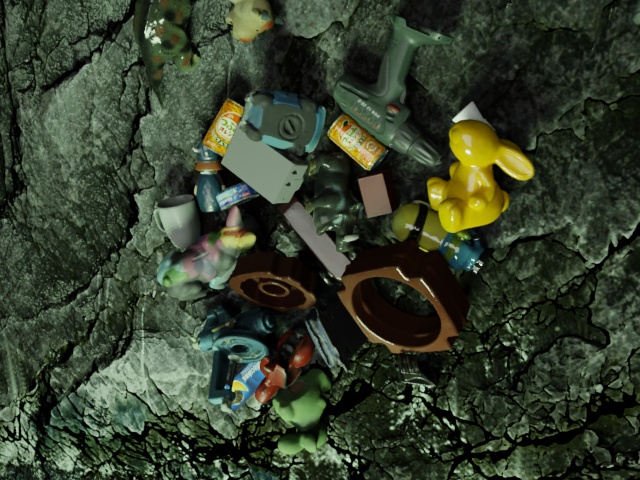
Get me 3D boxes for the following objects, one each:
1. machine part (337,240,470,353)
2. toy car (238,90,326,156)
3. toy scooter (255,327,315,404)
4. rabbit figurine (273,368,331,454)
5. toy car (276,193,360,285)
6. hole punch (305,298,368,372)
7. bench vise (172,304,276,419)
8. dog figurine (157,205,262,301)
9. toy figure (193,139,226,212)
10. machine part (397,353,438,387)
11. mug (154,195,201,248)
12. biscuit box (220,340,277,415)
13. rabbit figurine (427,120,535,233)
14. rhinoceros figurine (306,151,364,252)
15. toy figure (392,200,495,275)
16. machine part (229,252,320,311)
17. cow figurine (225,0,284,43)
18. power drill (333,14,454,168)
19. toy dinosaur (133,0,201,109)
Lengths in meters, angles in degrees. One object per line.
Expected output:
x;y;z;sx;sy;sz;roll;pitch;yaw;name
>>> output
0.151;0.106;0.974;0.201;0.087;0.201;-16;118;44;machine part
-0.079;-0.226;1.004;0.103;0.161;0.109;46;125;57;toy car
-0.073;0.242;1.087;0.075;0.184;0.135;29;154;17;toy scooter
-0.025;0.383;1.150;0.121;0.159;0.170;-14;114;17;rabbit figurine
-0.002;-0.003;1.068;0.089;0.053;0.202;-42;85;12;toy car
0.019;0.188;1.084;0.092;0.116;0.142;-22;95;35;hole punch
-0.197;0.241;1.122;0.224;0.241;0.128;-13;139;19;bench vise
-0.218;0.023;1.106;0.219;0.191;0.108;-44;73;41;dog figurine
-0.234;-0.135;1.129;0.058;0.064;0.154;17;111;59;toy figure
0.182;0.254;1.030;0.084;0.138;0.039;11;66;25;machine part
-0.314;-0.036;1.182;0.110;0.081;0.107;-5;112;20;mug
-0.158;0.315;1.223;0.059;0.063;0.202;45;118;5;biscuit box
0.258;-0.112;0.871;0.162;0.122;0.173;-6;118;8;rabbit figurine
0.028;-0.071;1.010;0.112;0.073;0.190;-4;85;-7;rhinoceros figurine
0.214;-0.005;0.952;0.180;0.089;0.082;35;108;14;toy figure
-0.090;0.085;1.081;0.179;0.056;0.179;7;149;4;machine part
-0.128;-0.461;0.976;0.127;0.085;0.194;13;105;19;cow figurine
0.148;-0.261;0.920;0.232;0.086;0.207;32;123;15;power drill
-0.288;-0.429;0.993;0.131;0.192;0.404;25;112;18;toy dinosaur
